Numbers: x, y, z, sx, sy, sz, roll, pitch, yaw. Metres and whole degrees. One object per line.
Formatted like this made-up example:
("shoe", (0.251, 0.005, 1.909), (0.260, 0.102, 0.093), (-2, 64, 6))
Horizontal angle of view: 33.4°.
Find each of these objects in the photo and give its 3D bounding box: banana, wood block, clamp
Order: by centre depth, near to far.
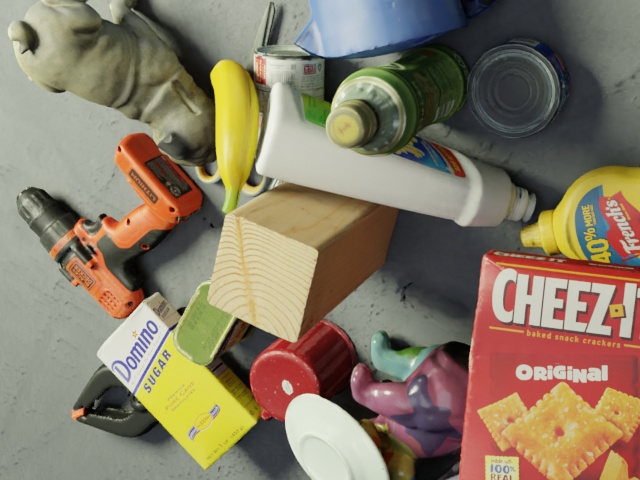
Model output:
("wood block", (-0.007, 0.001, 0.968), (0.090, 0.205, 0.091), (23, 116, 17))
("banana", (-0.082, -0.115, 0.971), (0.037, 0.198, 0.070), (18, 131, -23))
("clamp", (-0.191, 0.182, 1.216), (0.210, 0.036, 0.164), (-25, 95, 26))

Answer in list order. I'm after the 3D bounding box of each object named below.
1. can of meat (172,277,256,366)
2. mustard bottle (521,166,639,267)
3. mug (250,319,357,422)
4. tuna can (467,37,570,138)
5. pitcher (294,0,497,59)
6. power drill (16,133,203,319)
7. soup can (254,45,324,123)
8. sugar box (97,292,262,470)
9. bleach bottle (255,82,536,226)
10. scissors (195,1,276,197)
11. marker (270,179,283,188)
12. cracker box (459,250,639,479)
("can of meat", (-0.099, 0.074, 1.108), (0.057, 0.083, 0.102), (36, 119, 11))
("mustard bottle", (0.266, -0.018, 0.917), (0.192, 0.058, 0.096), (-11, 106, 28))
("mug", (-0.026, 0.143, 1.098), (0.093, 0.081, 0.117), (42, 119, 7))
("tuna can", (0.173, -0.133, 0.936), (0.086, 0.033, 0.086), (8, 111, 23))
("pitcher", (0.048, -0.281, 0.902), (0.145, 0.148, 0.243), (-4, 103, 42))
("power drill", (-0.227, -0.028, 1.151), (0.184, 0.057, 0.188), (46, 123, 1))
("soup can", (-0.030, -0.130, 1.014), (0.069, 0.068, 0.102), (10, 110, 22))
("sugar box", (-0.149, 0.152, 1.148), (0.176, 0.048, 0.093), (44, 113, 1))
("bleach bottle", (0.070, -0.066, 0.954), (0.250, 0.102, 0.068), (15, 117, -10))
("scissors", (-0.061, -0.126, 1.059), (0.096, 0.016, 0.202), (41, 120, 11))
("marker", (-0.051, -0.034, 1.085), (0.020, 0.020, 0.121), (36, 118, 11))
("cracker box", (0.208, 0.124, 0.895), (0.164, 0.072, 0.214), (7, 95, 15))
